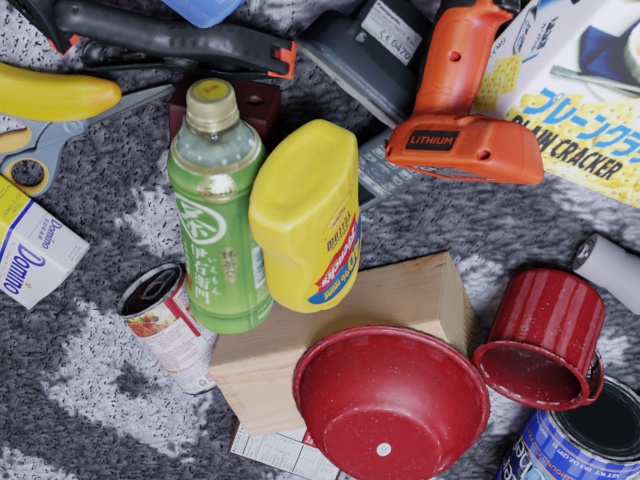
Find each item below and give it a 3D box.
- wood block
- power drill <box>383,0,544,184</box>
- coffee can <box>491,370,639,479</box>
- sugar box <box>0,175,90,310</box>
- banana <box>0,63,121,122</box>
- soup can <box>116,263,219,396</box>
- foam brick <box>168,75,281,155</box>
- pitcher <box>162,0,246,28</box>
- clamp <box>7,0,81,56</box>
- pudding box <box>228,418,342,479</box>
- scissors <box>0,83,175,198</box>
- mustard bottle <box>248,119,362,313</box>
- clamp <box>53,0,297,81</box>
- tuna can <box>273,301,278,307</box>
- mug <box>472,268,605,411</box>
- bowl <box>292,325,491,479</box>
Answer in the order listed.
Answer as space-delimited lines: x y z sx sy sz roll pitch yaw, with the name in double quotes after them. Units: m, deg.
0.023 0.091 0.902 0.206 0.090 0.090 -14 123 22 "wood block"
0.111 -0.129 0.638 0.057 0.187 0.185 14 176 -32 "power drill"
0.216 0.196 0.926 0.103 0.102 0.140 18 128 0 "coffee can"
-0.294 -0.019 0.917 0.176 0.048 0.094 41 138 -14 "sugar box"
-0.248 -0.129 0.829 0.198 0.037 0.070 24 143 3 "banana"
-0.123 0.080 0.944 0.069 0.068 0.102 -21 119 26 "soup can"
-0.072 -0.089 0.816 0.078 0.053 0.051 10 128 6 "foam brick"
-0.136 -0.247 0.680 0.242 0.149 0.145 38 109 -19 "pitcher"
-0.225 -0.201 0.729 0.036 0.165 0.209 -48 133 -9 "clamp"
-0.023 0.180 1.012 0.113 0.039 0.090 20 128 1 "pudding box"
-0.201 -0.080 0.878 0.202 0.016 0.096 -2 127 15 "scissors"
-0.005 0.001 0.798 0.058 0.096 0.191 24 155 17 "mustard bottle"
-0.105 -0.141 0.762 0.171 0.120 0.039 3 89 7 "clamp"
-0.064 0.018 0.906 0.086 0.033 0.086 7 127 9 "tuna can"
0.186 0.083 0.850 0.117 0.081 0.093 38 147 -18 "mug"
0.052 0.144 0.842 0.162 0.055 0.162 7 129 8 "bowl"
